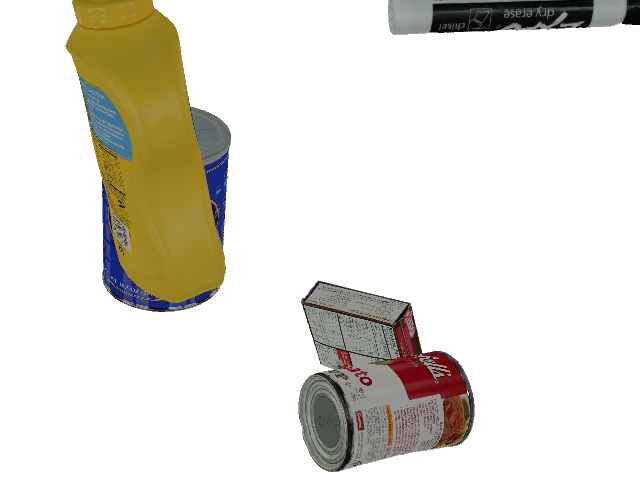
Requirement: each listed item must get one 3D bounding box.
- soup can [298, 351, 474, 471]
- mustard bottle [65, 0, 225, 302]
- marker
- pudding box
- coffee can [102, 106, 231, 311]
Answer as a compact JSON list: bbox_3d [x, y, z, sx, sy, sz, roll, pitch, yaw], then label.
[{"bbox_3d":[0.044,0.116,0.731,0.102,0.068,0.069,-6,3,-30],"label":"soup can"},{"bbox_3d":[-0.100,-0.066,0.592,0.058,0.191,0.096,-20,35,-19],"label":"mustard bottle"},{"bbox_3d":[0.088,-0.093,0.425,0.121,0.020,0.020,-2,0,-3],"label":"marker"},{"bbox_3d":[0.043,0.094,1.053,0.114,0.090,0.039,11,42,33],"label":"pudding box"},{"bbox_3d":[-0.128,-0.028,0.877,0.102,0.140,0.103,5,33,-3],"label":"coffee can"}]
